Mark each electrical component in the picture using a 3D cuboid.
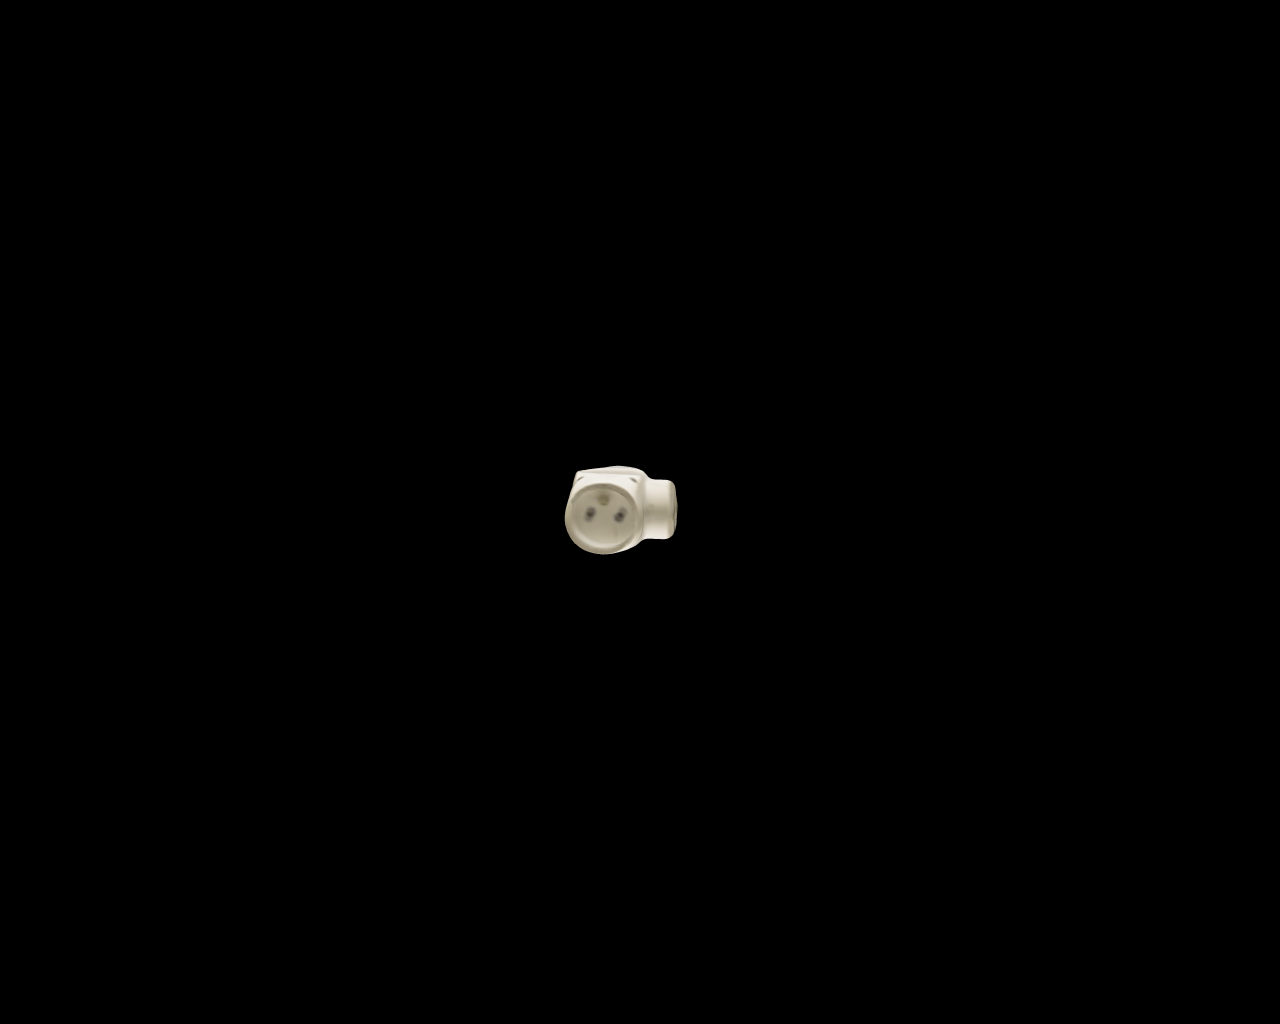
[{"bbox_3d":[0.001,-0.003,0.650,0.079,0.043,0.077,1,9,7],"label":"electrical component"}]
